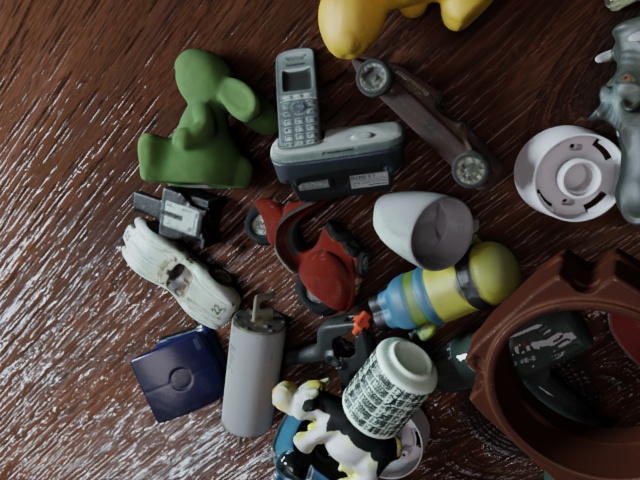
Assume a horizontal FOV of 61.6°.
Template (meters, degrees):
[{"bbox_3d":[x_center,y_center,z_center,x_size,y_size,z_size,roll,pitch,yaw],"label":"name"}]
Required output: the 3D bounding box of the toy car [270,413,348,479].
[{"bbox_3d":[-0.002,0.306,0.751,0.161,0.109,0.103,36,139,-5],"label":"toy car"}]

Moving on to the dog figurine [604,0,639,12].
[{"bbox_3d":[0.321,-0.227,0.414,0.173,0.190,0.121,9,109,17],"label":"dog figurine"}]

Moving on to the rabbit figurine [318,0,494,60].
[{"bbox_3d":[0.064,-0.261,0.531,0.173,0.122,0.162,-38,77,16],"label":"rabbit figurine"}]

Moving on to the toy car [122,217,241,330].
[{"bbox_3d":[-0.201,0.046,0.766,0.202,0.056,0.073,37,115,7],"label":"toy car"}]

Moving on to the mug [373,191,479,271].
[{"bbox_3d":[0.116,-0.023,0.607,0.107,0.109,0.080,32,131,57],"label":"mug"}]

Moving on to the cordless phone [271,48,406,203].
[{"bbox_3d":[0.017,-0.144,0.611,0.147,0.088,0.184,-7,68,6],"label":"cordless phone"}]

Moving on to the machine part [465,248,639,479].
[{"bbox_3d":[0.258,0.126,0.504,0.201,0.087,0.201,42,125,11],"label":"machine part"}]

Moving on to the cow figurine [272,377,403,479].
[{"bbox_3d":[0.019,0.228,0.675,0.167,0.068,0.098,45,106,8],"label":"cow figurine"}]

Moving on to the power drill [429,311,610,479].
[{"bbox_3d":[0.237,0.191,0.636,0.232,0.086,0.207,-39,83,28],"label":"power drill"}]

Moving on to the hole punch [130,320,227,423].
[{"bbox_3d":[-0.202,0.196,0.795,0.116,0.092,0.142,-21,94,21],"label":"hole punch"}]

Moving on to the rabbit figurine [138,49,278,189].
[{"bbox_3d":[-0.138,-0.151,0.656,0.159,0.121,0.170,2,91,17],"label":"rabbit figurine"}]

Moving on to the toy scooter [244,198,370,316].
[{"bbox_3d":[-0.001,-0.002,0.668,0.184,0.075,0.135,48,114,7],"label":"toy scooter"}]

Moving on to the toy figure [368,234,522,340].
[{"bbox_3d":[0.143,0.062,0.622,0.180,0.089,0.082,-24,104,23],"label":"toy figure"}]

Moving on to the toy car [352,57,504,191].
[{"bbox_3d":[0.117,-0.131,0.576,0.202,0.089,0.053,46,116,5],"label":"toy car"}]

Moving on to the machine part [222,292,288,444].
[{"bbox_3d":[-0.094,0.185,0.754,0.079,0.079,0.243,15,111,16],"label":"machine part"}]

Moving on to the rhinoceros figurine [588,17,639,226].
[{"bbox_3d":[0.306,-0.108,0.498,0.112,0.073,0.190,-4,93,-3],"label":"rhinoceros figurine"}]

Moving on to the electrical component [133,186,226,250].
[{"bbox_3d":[-0.195,-0.039,0.743,0.119,0.048,0.074,15,110,17],"label":"electrical component"}]
